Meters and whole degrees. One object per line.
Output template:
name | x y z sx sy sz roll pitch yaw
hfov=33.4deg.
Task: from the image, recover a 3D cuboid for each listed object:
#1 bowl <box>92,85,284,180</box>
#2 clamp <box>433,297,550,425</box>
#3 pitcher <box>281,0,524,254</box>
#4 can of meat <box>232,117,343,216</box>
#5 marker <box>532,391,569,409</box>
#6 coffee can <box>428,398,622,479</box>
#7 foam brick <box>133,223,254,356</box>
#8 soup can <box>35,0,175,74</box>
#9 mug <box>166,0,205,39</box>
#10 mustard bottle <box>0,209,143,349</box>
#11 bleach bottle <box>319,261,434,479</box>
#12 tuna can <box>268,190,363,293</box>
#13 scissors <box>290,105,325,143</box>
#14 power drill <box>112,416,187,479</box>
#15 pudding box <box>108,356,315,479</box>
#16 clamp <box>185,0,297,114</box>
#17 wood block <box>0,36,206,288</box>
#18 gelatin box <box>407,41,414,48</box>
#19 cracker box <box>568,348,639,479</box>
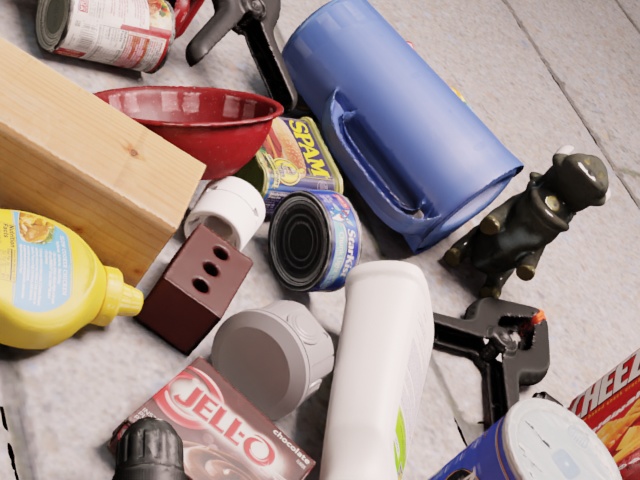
bowl | -0.111 -0.085 0.865 0.162 0.055 0.162 3 18 -1
clamp | 0.148 0.094 0.966 0.164 0.036 0.209 46 33 8
pitcher | 0.066 -0.113 1.021 0.243 0.145 0.149 51 -3 10
can of meat | -0.040 -0.066 0.949 0.083 0.058 0.102 4 49 -38
marker | 0.245 0.175 0.986 0.121 0.020 0.020 33 36 -12
coffee can | 0.128 0.192 0.749 0.102 0.140 0.103 25 38 -21
foam brick | -0.092 0.036 0.790 0.053 0.051 0.078 36 35 -8
soup can | -0.187 -0.188 0.932 0.102 0.069 0.068 6 47 -39
mug | -0.145 -0.238 1.013 0.093 0.082 0.117 14 43 -34
mustard bottle | -0.205 0.022 0.693 0.191 0.058 0.096 15 43 -31
bleach bottle | 0.036 0.129 0.774 0.068 0.102 0.250 -3 35 15
tuna can | -0.006 0.001 0.880 0.033 0.086 0.086 0 51 -40
scissors | 0.002 -0.168 1.133 0.096 0.016 0.201 29 36 -21
power drill | -0.033 0.196 0.618 0.187 0.057 0.184 6 60 -17
pudding box | -0.070 0.142 0.706 0.113 0.039 0.089 44 34 4
clamp | -0.062 -0.198 0.979 0.120 0.039 0.171 36 49 -37
wood block | -0.198 -0.057 0.760 0.206 0.090 0.090 32 35 -12
gelatin box | 0.077 -0.166 1.153 0.030 0.073 0.089 17 41 -31
cracker box | 0.249 0.167 0.845 0.072 0.164 0.213 42 37 0
